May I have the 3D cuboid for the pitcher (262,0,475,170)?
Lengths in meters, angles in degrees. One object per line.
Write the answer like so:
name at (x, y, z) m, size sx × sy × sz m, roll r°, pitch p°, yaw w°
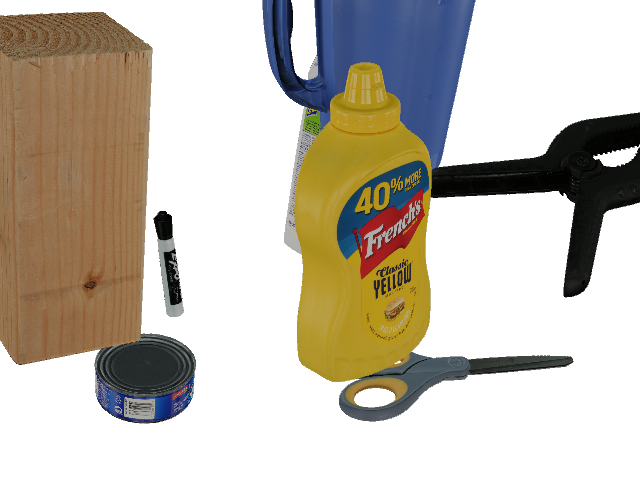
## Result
pitcher at (0.046, -0.154, 0.861) m, size 0.149 × 0.243 × 0.144 m, roll 17°, pitch 49°, yaw 14°

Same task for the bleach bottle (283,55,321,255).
bleach bottle at (0.021, -0.103, 1.135) m, size 0.067 × 0.251 × 0.103 m, roll -9°, pitch 25°, yaw -41°

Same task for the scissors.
scissors at (0.099, 0.113, 0.846) m, size 0.202 × 0.016 × 0.096 m, roll 5°, pitch 35°, yaw 8°

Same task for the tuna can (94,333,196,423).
tuna can at (-0.151, 0.118, 0.918) m, size 0.086 × 0.034 × 0.086 m, roll 5°, pitch 31°, yaw -3°

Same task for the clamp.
clamp at (0.210, -0.042, 0.848) m, size 0.209 × 0.036 × 0.165 m, roll -25°, pitch 49°, yaw -20°

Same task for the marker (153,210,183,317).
marker at (-0.159, 0.025, 1.120) m, size 0.020 × 0.121 × 0.020 m, roll -2°, pitch 28°, yaw 1°

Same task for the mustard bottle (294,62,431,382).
mustard bottle at (0.027, -0.014, 0.648) m, size 0.096 × 0.192 × 0.058 m, roll -23°, pitch 35°, yaw -35°

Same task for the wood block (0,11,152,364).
wood block at (-0.170, -0.035, 0.695) m, size 0.090 × 0.206 × 0.090 m, roll -9°, pitch 30°, yaw -30°
